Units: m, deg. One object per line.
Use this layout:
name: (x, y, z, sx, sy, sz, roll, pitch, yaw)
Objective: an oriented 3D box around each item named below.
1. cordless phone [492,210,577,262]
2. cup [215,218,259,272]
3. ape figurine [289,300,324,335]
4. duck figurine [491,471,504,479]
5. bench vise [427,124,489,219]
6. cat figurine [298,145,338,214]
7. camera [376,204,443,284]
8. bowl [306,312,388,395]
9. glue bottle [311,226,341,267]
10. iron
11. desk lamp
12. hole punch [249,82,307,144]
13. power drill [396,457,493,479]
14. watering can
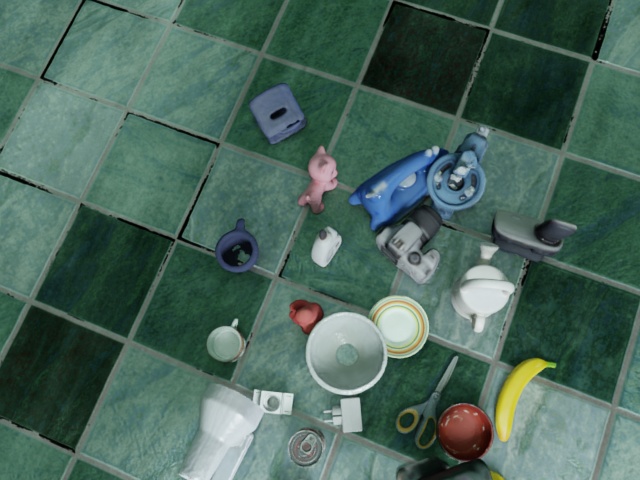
cordless phone: (0.436, -0.028, 1.172, 0.147, 0.185, 0.094, 15, 78, 7)
cup: (-0.171, 0.019, 1.242, 0.091, 0.095, 0.118, 3, 76, 4)
ape figurine: (-0.031, 0.159, 1.201, 0.076, 0.092, 0.078, -11, 76, 1)
duck figurine: (0.331, 0.490, 1.103, 0.104, 0.086, 0.077, 27, 79, 9)
bench vise: (0.291, -0.162, 1.195, 0.121, 0.220, 0.207, 10, 77, 6)
cat figurine: (-0.003, -0.135, 1.258, 0.067, 0.118, 0.128, 25, 79, 9)
camera: (0.210, -0.001, 1.222, 0.143, 0.101, 0.137, 43, 82, 12)
bowl: (0.055, 0.235, 1.187, 0.167, 0.075, 0.167, -1, 76, 3)
glue bottle: (0.011, 0.004, 1.195, 0.037, 0.173, 0.078, 33, 80, 11)
iron: (0.187, -0.141, 1.236, 0.258, 0.141, 0.118, -38, 77, -6)
desk lamp: (-0.190, 0.380, 1.094, 0.118, 0.213, 0.203, 24, 79, 9)
hole punch: (-0.095, -0.291, 1.315, 0.108, 0.091, 0.101, -31, 76, -4)
power drill: (0.196, 0.462, 1.054, 0.229, 0.208, 0.075, -21, 76, -2)
watering can: (0.324, 0.093, 1.144, 0.101, 0.194, 0.173, -13, 76, 0)
